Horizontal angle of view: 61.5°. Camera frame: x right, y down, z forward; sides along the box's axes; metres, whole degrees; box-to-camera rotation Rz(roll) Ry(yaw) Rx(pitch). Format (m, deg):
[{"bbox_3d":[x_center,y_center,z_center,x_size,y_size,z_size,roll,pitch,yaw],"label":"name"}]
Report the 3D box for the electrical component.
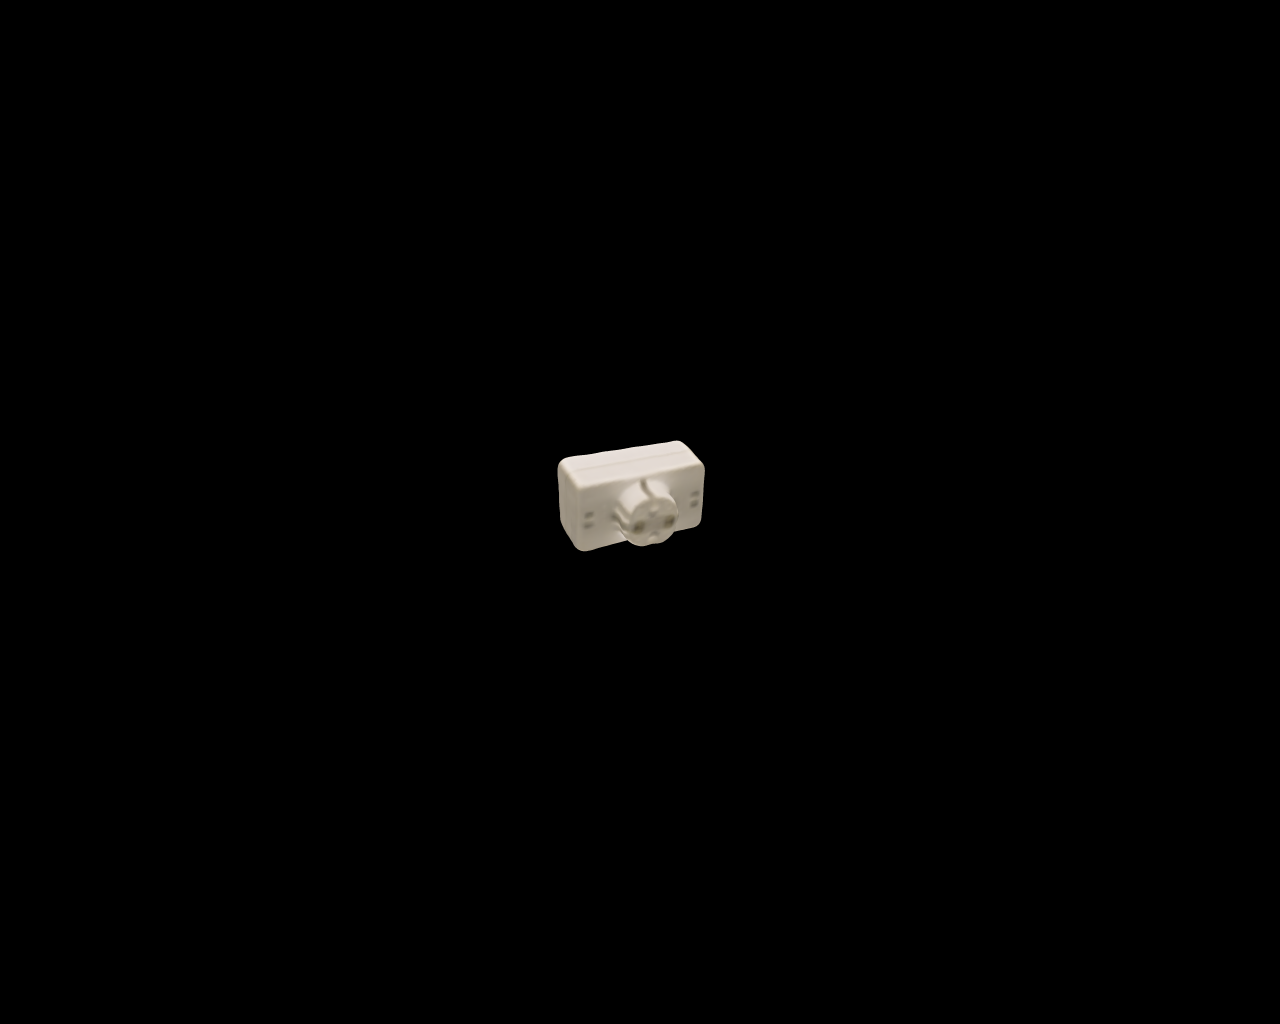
[{"bbox_3d":[0.001,-0.003,0.650,0.083,0.047,0.076,-11,32,-18],"label":"electrical component"}]
